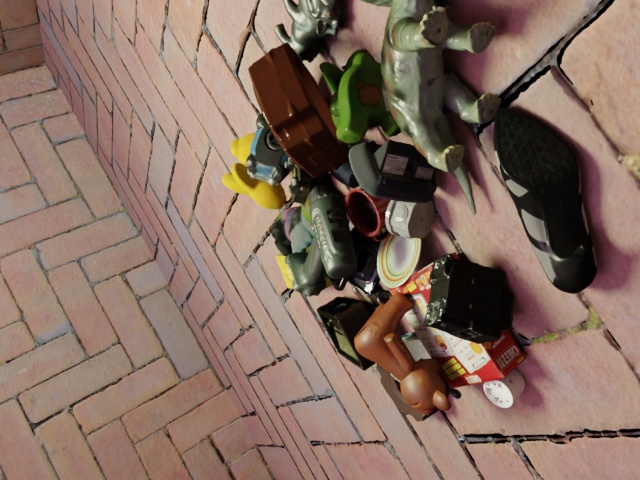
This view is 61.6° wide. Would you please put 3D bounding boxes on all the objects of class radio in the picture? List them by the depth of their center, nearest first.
[{"bbox_3d":[0.068,0.203,1.218,0.131,0.073,0.229,62,167,-4],"label":"radio"}]

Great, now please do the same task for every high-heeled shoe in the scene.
[{"bbox_3d":[0.295,-0.050,0.717,0.145,0.086,0.249,53,-162,-68],"label":"high-heeled shoe"}]

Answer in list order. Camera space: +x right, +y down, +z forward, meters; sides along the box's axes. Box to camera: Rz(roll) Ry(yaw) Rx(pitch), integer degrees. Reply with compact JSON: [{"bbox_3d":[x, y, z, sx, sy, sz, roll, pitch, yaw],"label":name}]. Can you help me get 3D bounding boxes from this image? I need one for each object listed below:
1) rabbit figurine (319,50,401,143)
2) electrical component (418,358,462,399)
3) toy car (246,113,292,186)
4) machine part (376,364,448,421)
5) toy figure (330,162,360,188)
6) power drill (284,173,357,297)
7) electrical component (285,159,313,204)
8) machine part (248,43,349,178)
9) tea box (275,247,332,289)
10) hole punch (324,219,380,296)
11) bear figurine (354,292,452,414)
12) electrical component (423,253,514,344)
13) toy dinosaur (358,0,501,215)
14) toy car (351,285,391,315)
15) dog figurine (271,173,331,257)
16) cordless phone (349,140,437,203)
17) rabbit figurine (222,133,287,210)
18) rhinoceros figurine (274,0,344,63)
[{"bbox_3d":[0.053,-0.229,0.898,0.170,0.121,0.159,170,78,-77],"label":"rabbit figurine"},{"bbox_3d":[0.226,0.261,1.018,0.094,0.021,0.063,35,-161,-13],"label":"electrical component"},{"bbox_3d":[-0.082,-0.189,1.114,0.109,0.161,0.103,18,180,11],"label":"toy car"},{"bbox_3d":[0.195,0.309,1.174,0.180,0.056,0.179,42,146,37],"label":"machine part"},{"bbox_3d":[0.028,-0.155,1.056,0.155,0.058,0.064,45,122,38],"label":"toy figure"},{"bbox_3d":[-0.002,-0.003,1.052,0.207,0.086,0.232,-56,43,44],"label":"power drill"},{"bbox_3d":[-0.043,-0.116,1.015,0.078,0.045,0.102,117,155,-43],"label":"electrical component"},{"bbox_3d":[-0.035,-0.222,0.946,0.201,0.087,0.201,33,-146,-64],"label":"machine part"},{"bbox_3d":[-0.035,0.070,1.345,0.170,0.068,0.098,-5,110,61],"label":"tea box"},{"bbox_3d":[0.074,0.043,1.101,0.142,0.092,0.116,-69,26,20],"label":"hole punch"},{"bbox_3d":[0.163,0.209,0.964,0.196,0.132,0.120,39,155,7],"label":"bear figurine"},{"bbox_3d":[0.237,0.095,0.838,0.058,0.134,0.115,139,146,-64],"label":"electrical component"},{"bbox_3d":[0.143,-0.228,0.750,0.192,0.131,0.404,49,156,49],"label":"toy dinosaur"},{"bbox_3d":[0.087,0.092,1.178,0.202,0.053,0.089,55,148,16],"label":"toy car"},{"bbox_3d":[-0.031,-0.057,1.196,0.192,0.108,0.219,43,142,38],"label":"dog figurine"},{"bbox_3d":[0.092,-0.122,0.891,0.184,0.146,0.088,26,108,56],"label":"cordless phone"},{"bbox_3d":[-0.129,-0.150,1.196,0.122,0.162,0.173,-29,71,55],"label":"rabbit figurine"},{"bbox_3d":[-0.011,-0.381,0.914,0.112,0.073,0.190,59,152,10],"label":"rhinoceros figurine"}]
